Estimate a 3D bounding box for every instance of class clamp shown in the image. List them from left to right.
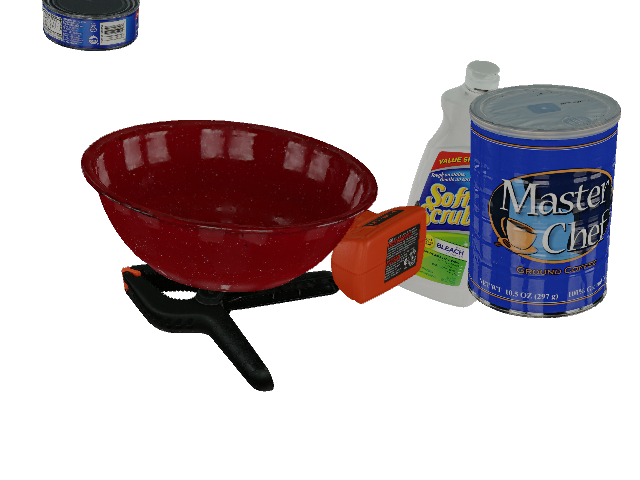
[{"bbox_3d":[-0.102,0.068,1.021,0.210,0.036,0.164,10,38,14],"label":"clamp"}]

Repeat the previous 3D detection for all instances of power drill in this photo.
[{"bbox_3d":[-0.028,-0.008,0.819,0.188,0.057,0.184,18,27,31],"label":"power drill"}]

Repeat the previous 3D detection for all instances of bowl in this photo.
[{"bbox_3d":[-0.052,-0.016,0.592,0.162,0.055,0.162,6,24,-3],"label":"bowl"}]

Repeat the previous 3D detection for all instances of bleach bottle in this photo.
[{"bbox_3d":[0.132,-0.058,1.041,0.103,0.251,0.068,21,38,21],"label":"bleach bottle"}]

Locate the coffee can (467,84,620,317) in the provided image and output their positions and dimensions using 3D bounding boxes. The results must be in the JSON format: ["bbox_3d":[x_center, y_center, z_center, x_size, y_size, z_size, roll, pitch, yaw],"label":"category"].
[{"bbox_3d":[0.158,-0.030,0.765,0.103,0.140,0.103,-3,25,1],"label":"coffee can"}]

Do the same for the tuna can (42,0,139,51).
[{"bbox_3d":[-0.205,-0.201,0.956,0.086,0.034,0.086,5,32,-4],"label":"tuna can"}]
